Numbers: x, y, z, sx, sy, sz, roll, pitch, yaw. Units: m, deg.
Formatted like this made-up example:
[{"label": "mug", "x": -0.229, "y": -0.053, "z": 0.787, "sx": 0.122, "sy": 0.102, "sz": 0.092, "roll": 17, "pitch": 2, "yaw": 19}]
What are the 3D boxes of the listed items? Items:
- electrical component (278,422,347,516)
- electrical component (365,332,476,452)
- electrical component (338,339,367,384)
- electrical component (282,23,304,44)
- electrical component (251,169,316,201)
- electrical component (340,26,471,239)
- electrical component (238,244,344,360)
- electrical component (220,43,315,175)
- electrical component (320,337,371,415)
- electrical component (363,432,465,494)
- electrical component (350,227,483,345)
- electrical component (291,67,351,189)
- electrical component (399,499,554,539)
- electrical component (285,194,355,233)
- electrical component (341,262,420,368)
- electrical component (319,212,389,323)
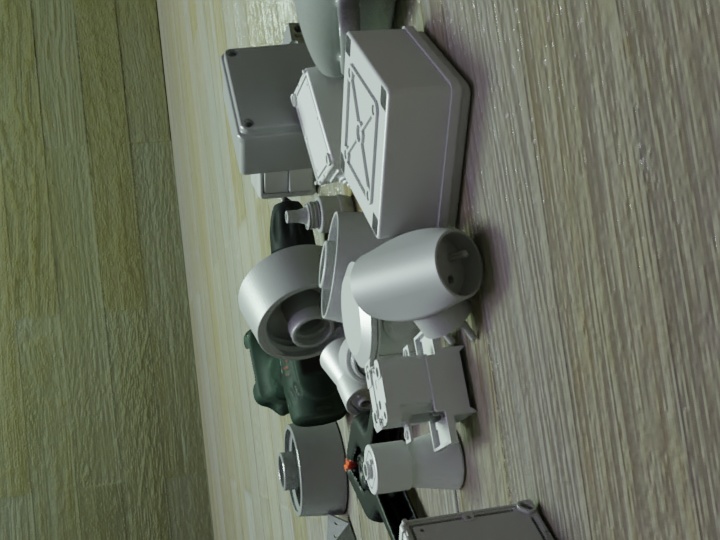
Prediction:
[{"label": "electrical component", "x": -0.056, "y": 0.213, "z": 1.158, "sx": 0.108, "sy": 0.060, "sz": 0.108, "roll": 175, "pitch": 90, "yaw": -76}, {"label": "electrical component", "x": 0.038, "y": 0.080, "z": 0.721, "sx": 0.042, "sy": 0.064, "sz": 0.081, "roll": 124, "pitch": 139, "yaw": -67}, {"label": "electrical component", "x": 0.008, "y": 0.073, "z": 0.882, "sx": 0.062, "sy": 0.043, "sz": 0.043, "roll": -174, "pitch": 79, "yaw": -75}, {"label": "electrical component", "x": -0.055, "y": -0.201, "z": 1.027, "sx": 0.055, "sy": 0.048, "sz": 0.066, "roll": 130, "pitch": 134, "yaw": -61}, {"label": "electrical component", "x": -0.080, "y": -0.114, "z": 1.127, "sx": 0.061, "sy": 0.062, "sz": 0.096, "roll": -123, "pitch": 30, "yaw": -61}, {"label": "electrical component", "x": 0.026, "y": -0.093, "z": 0.717, "sx": 0.108, "sy": 0.056, "sz": 0.108, "roll": -115, "pitch": 24, "yaw": -54}, {"label": "electrical component", "x": -0.052, "y": 0.036, "z": 0.990, "sx": 0.108, "sy": 0.108, "sz": 0.060, "roll": 98, "pitch": 155, "yaw": -43}, {"label": "electrical component", "x": -0.061, "y": -0.143, "z": 0.942, "sx": 0.056, "sy": 0.109, "sz": 0.108, "roll": 97, "pitch": 161, "yaw": -51}, {"label": "electrical component", "x": -0.005, "y": 0.096, "z": 0.954, "sx": 0.065, "sy": 0.044, "sz": 0.044, "roll": -118, "pitch": 25, "yaw": -46}, {"label": "electrical component", "x": 0.035, "y": 0.135, "z": 0.751, "sx": 0.044, "sy": 0.065, "sz": 0.044, "roll": 175, "pitch": 90, "yaw": -76}, {"label": "electrical component", "x": 0.045, "y": 0.017, "z": 0.684, "sx": 0.077, "sy": 0.043, "sz": 0.079, "roll": -16, "pitch": 119, "yaw": 46}, {"label": "electrical component", "x": -0.010, "y": -0.112, "z": 0.860, "sx": 0.062, "sy": 0.061, "sz": 0.096, "roll": 137, "pitch": 118, "yaw": -72}, {"label": "electrical component", "x": 0.061, "y": 0.176, "z": 0.598, "sx": 0.061, "sy": 0.096, "sz": 0.061, "roll": -118, "pitch": 25, "yaw": -58}, {"label": "electrical component", "x": -0.037, "y": -0.050, "z": 0.978, "sx": 0.035, "sy": 0.061, "sz": 0.035, "roll": 175, "pitch": 90, "yaw": -76}, {"label": "electrical component", "x": 0.018, "y": 0.032, "z": 0.811, "sx": 0.080, "sy": 0.051, "sz": 0.080, "roll": 174, "pitch": 90, "yaw": -76}, {"label": "electrical component", "x": 0.000, "y": 0.000, "z": 0.894, "sx": 0.099, "sy": 0.064, "sz": 0.099, "roll": -173, "pitch": 90, "yaw": -83}]
